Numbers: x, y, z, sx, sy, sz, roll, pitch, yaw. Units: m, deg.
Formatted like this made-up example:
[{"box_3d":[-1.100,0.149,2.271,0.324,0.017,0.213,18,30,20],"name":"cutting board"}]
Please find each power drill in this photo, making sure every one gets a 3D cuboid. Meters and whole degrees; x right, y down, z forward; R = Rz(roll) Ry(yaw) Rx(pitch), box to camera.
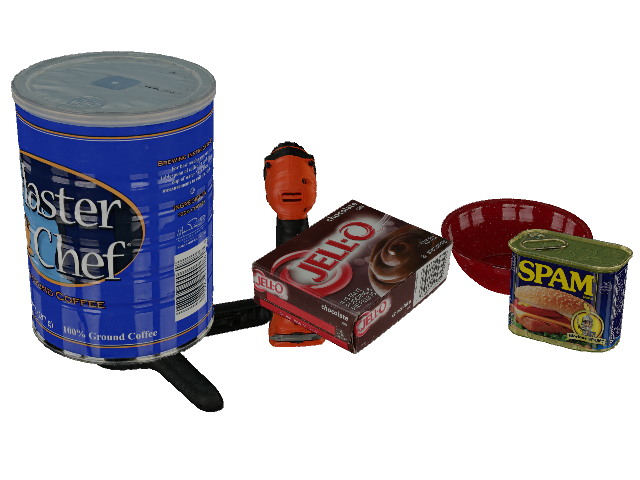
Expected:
[{"box_3d":[-0.029,0.000,1.071,0.057,0.188,0.184,-3,16,0],"name":"power drill"}]

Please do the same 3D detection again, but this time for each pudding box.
[{"box_3d":[0.022,0.021,0.728,0.090,0.039,0.113,25,38,31],"name":"pudding box"}]

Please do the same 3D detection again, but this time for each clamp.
[{"box_3d":[-0.127,0.074,0.883,0.172,0.039,0.120,18,38,22],"name":"clamp"}]

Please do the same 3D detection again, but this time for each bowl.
[{"box_3d":[0.211,0.013,1.159,0.162,0.055,0.162,-1,29,0],"name":"bowl"}]

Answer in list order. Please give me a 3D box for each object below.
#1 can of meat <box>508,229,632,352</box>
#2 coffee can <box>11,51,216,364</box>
[{"box_3d":[0.214,0.044,0.928,0.102,0.084,0.057,14,26,32],"name":"can of meat"},{"box_3d":[-0.108,-0.019,0.573,0.103,0.140,0.103,2,26,-1],"name":"coffee can"}]
